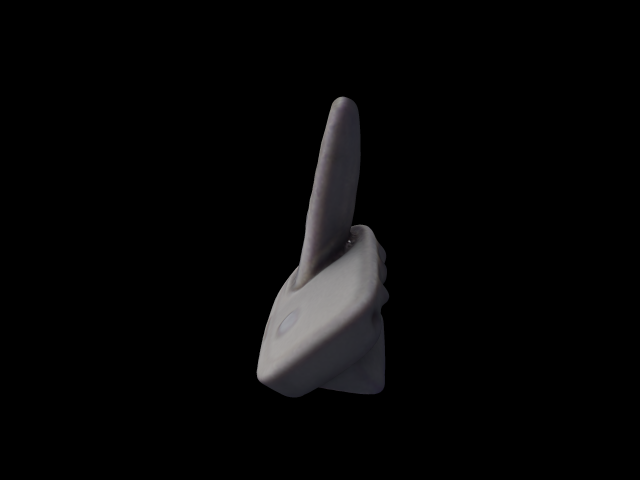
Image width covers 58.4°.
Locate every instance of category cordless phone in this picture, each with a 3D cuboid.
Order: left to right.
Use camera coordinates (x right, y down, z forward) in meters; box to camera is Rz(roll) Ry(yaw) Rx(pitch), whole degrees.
[{"bbox_3d":[0.004,0.001,0.400,0.094,0.185,0.147,0,24,0],"label":"cordless phone"}]
